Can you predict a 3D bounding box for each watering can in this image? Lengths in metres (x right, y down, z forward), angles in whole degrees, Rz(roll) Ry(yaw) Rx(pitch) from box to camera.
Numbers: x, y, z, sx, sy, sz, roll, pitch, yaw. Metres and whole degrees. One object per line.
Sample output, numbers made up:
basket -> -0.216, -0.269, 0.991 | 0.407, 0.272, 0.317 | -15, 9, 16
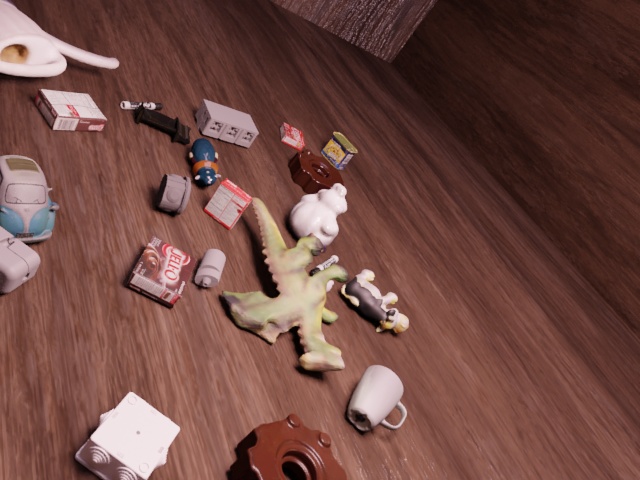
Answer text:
watering can -> -0.628, -0.428, 1.112 | 0.102, 0.225, 0.352 | -51, -9, 30

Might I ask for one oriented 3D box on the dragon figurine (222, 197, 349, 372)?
dragon figurine -> -0.083, 0.088, 1.014 | 0.245, 0.414, 0.120 | -23, -26, -49

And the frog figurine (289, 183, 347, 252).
frog figurine -> 0.004, -0.063, 1.254 | 0.122, 0.140, 0.157 | 12, -51, -39
